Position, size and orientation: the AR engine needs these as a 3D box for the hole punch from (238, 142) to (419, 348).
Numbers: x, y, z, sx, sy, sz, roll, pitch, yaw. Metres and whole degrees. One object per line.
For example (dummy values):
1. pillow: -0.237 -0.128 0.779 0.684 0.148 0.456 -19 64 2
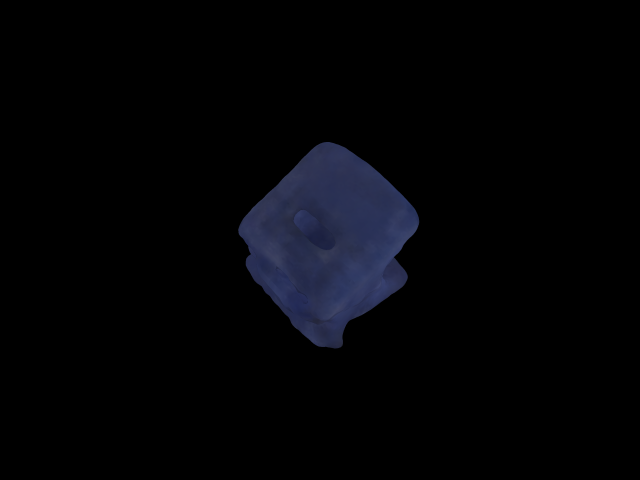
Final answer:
1. hole punch: 0.004 0.001 0.400 0.101 0.091 0.108 -33 58 -23
